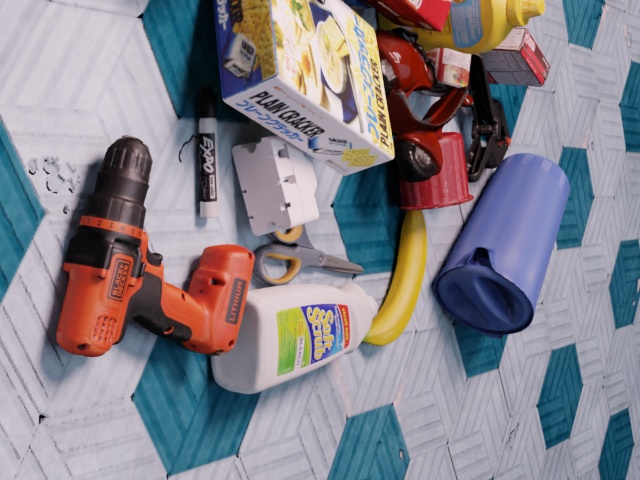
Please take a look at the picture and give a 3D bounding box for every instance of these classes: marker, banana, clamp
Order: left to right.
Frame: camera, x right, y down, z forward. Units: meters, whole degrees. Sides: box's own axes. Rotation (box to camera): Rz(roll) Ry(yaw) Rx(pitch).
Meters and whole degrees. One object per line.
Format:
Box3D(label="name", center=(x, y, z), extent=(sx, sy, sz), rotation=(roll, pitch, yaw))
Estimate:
Box3D(label="marker", center=(-0.103, -0.081, 0.993), extent=(0.020, 0.020, 0.121), rotation=(-12, 104, -54))
Box3D(label="banana", center=(0.096, 0.053, 1.286), extent=(0.069, 0.037, 0.197), rotation=(55, 51, -46))
Box3D(label="clamp", center=(0.217, -0.136, 1.401), extent=(0.209, 0.036, 0.164), rotation=(31, 63, -66))

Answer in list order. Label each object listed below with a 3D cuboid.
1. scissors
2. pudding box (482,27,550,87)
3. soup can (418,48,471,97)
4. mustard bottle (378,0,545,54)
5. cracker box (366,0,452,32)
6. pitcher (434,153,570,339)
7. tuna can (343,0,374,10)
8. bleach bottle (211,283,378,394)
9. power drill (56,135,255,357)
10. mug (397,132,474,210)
Box3D(label="scissors", center=(-0.008, 0.001, 1.147), extent=(0.201, 0.016, 0.096), rotation=(-10, 103, -55))
Box3D(label="pudding box", center=(0.227, -0.237, 1.371), extent=(0.090, 0.114, 0.039), rotation=(40, 65, -50))
Box3D(label="soup can", center=(0.151, -0.231, 1.302), extent=(0.068, 0.069, 0.102), rotation=(15, 81, -55))
Box3D(label="mustard bottle", center=(0.160, -0.258, 1.199), extent=(0.058, 0.192, 0.096), rotation=(-25, 115, -52))
Box3D(label="cracker box", center=(0.098, -0.350, 1.115), extent=(0.164, 0.072, 0.214), rotation=(22, 86, -56))
Box3D(label="pitcher", center=(0.255, 0.006, 1.442), extent=(0.145, 0.149, 0.242), rotation=(37, 54, -10))
Box3D(label="tuna can", center=(0.041, -0.294, 1.162), extent=(0.086, 0.034, 0.086), rotation=(-7, 98, -57))
Box3D(label="bleach bottle", center=(-0.013, 0.084, 1.111), extent=(0.250, 0.068, 0.102), rotation=(-13, 107, -56))
Box3D(label="power drill", center=(-0.137, 0.020, 0.926), extent=(0.187, 0.057, 0.184), rotation=(22, 80, -52))
Box3D(label="mug", center=(0.138, -0.087, 1.290), extent=(0.117, 0.093, 0.081), rotation=(-33, 117, -67))
